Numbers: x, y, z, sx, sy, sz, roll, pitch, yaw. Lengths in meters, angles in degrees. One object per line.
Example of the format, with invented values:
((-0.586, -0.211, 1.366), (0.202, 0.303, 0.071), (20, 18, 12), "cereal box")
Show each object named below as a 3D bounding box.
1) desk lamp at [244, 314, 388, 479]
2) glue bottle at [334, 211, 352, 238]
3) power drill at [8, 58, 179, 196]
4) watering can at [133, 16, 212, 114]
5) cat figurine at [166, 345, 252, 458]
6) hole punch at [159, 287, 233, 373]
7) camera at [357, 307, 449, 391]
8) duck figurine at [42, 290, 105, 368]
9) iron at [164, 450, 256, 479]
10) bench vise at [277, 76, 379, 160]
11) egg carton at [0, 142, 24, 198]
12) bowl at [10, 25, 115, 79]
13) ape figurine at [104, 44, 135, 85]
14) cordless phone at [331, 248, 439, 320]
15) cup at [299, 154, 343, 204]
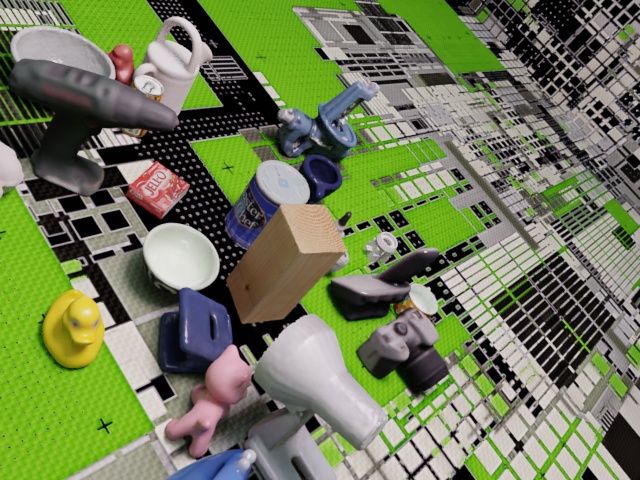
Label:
((-0.013, 0.232, 0.775), (0.118, 0.213, 0.203), (-23, 70, -47), "desk lamp")
((0.009, 0.004, 1.026), (0.037, 0.173, 0.078), (49, 41, 9), "glue bottle")
((-0.352, -0.167, 0.867), (0.230, 0.208, 0.075), (24, 43, -20), "power drill")
((-0.278, -0.335, 1.085), (0.101, 0.193, 0.173), (32, 41, -11), "watering can")
((-0.137, 0.211, 0.771), (0.067, 0.117, 0.128), (36, 40, -6), "cat figurine")
((-0.172, 0.132, 0.833), (0.101, 0.091, 0.108), (13, 48, -30), "hole punch")
((0.166, 0.202, 1.030), (0.144, 0.100, 0.136), (-21, 69, -46), "camera")
((-0.315, 0.104, 0.750), (0.078, 0.086, 0.104), (4, 53, -36), "duck figurine")
((-0.140, 0.313, 0.660), (0.118, 0.141, 0.259), (44, 40, 3), "iron")
((0.022, -0.258, 1.232), (0.208, 0.219, 0.121), (-14, 64, -44), "bench vise")
((-0.504, -0.110, 0.804), (0.150, 0.069, 0.107), (33, 41, -10), "egg carton")
((-0.452, -0.290, 1.000), (0.168, 0.074, 0.167), (21, 44, -22), "bowl")
((-0.380, -0.331, 1.079), (0.076, 0.092, 0.077), (-8, 60, -42), "ape figurine")
((0.120, 0.063, 1.052), (0.148, 0.184, 0.094), (-5, 58, -41), "cordless phone")
((-0.015, -0.103, 1.162), (0.092, 0.094, 0.117), (24, 43, -20), "cup")
